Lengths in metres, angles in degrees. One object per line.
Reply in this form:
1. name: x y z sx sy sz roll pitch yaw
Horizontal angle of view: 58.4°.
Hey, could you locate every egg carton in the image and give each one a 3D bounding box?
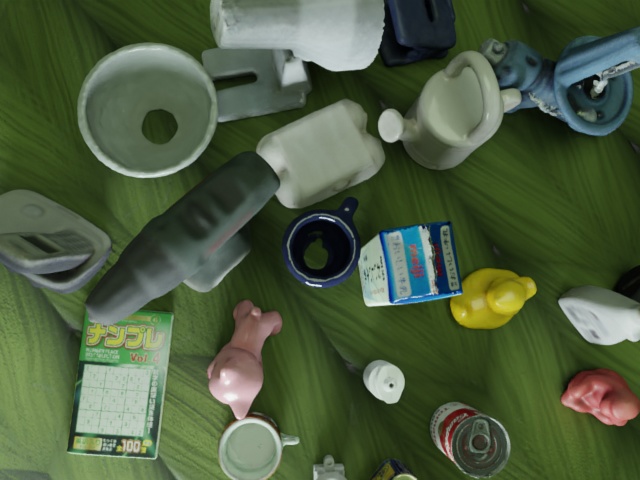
1. egg carton: 0.002 -0.108 0.726 0.150 0.069 0.107 -27 86 -6

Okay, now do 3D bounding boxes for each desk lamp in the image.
1. desk lamp: -0.041 -0.228 0.664 0.203 0.213 0.118 -13 84 -5

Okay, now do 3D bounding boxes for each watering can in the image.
1. watering can: 0.157 -0.149 0.679 0.173 0.194 0.101 -38 87 -7

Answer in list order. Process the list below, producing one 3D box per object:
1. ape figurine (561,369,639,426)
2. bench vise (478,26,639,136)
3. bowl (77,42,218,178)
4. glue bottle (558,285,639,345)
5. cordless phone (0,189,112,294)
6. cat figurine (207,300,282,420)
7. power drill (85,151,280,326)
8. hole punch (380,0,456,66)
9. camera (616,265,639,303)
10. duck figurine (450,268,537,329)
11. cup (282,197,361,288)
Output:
1. ape figurine: 0.355 0.197 0.705 0.076 0.092 0.078 -33 86 -7
2. bench vise: 0.299 -0.192 0.680 0.207 0.219 0.121 2 83 -4
3. bowl: -0.206 -0.153 0.714 0.167 0.074 0.167 0 84 -4
4. glue bottle: 0.351 0.089 0.676 0.037 0.173 0.078 -35 87 -7
5. cordless phone: -0.327 -0.005 0.633 0.147 0.185 0.094 28 82 0
6. cat figurine: -0.091 0.136 0.668 0.067 0.117 0.128 18 83 -1
7. power drill: -0.138 0.005 0.633 0.075 0.208 0.230 43 83 2
8. hole punch: 0.127 -0.296 0.745 0.101 0.091 0.109 -11 84 -5
9. camera: 0.462 0.076 0.722 0.137 0.100 0.143 32 82 0
10. duck figurine: 0.218 0.073 0.712 0.104 0.086 0.077 -21 85 -6
11. cup: 0.006 0.003 0.701 0.091 0.095 0.118 32 82 0
